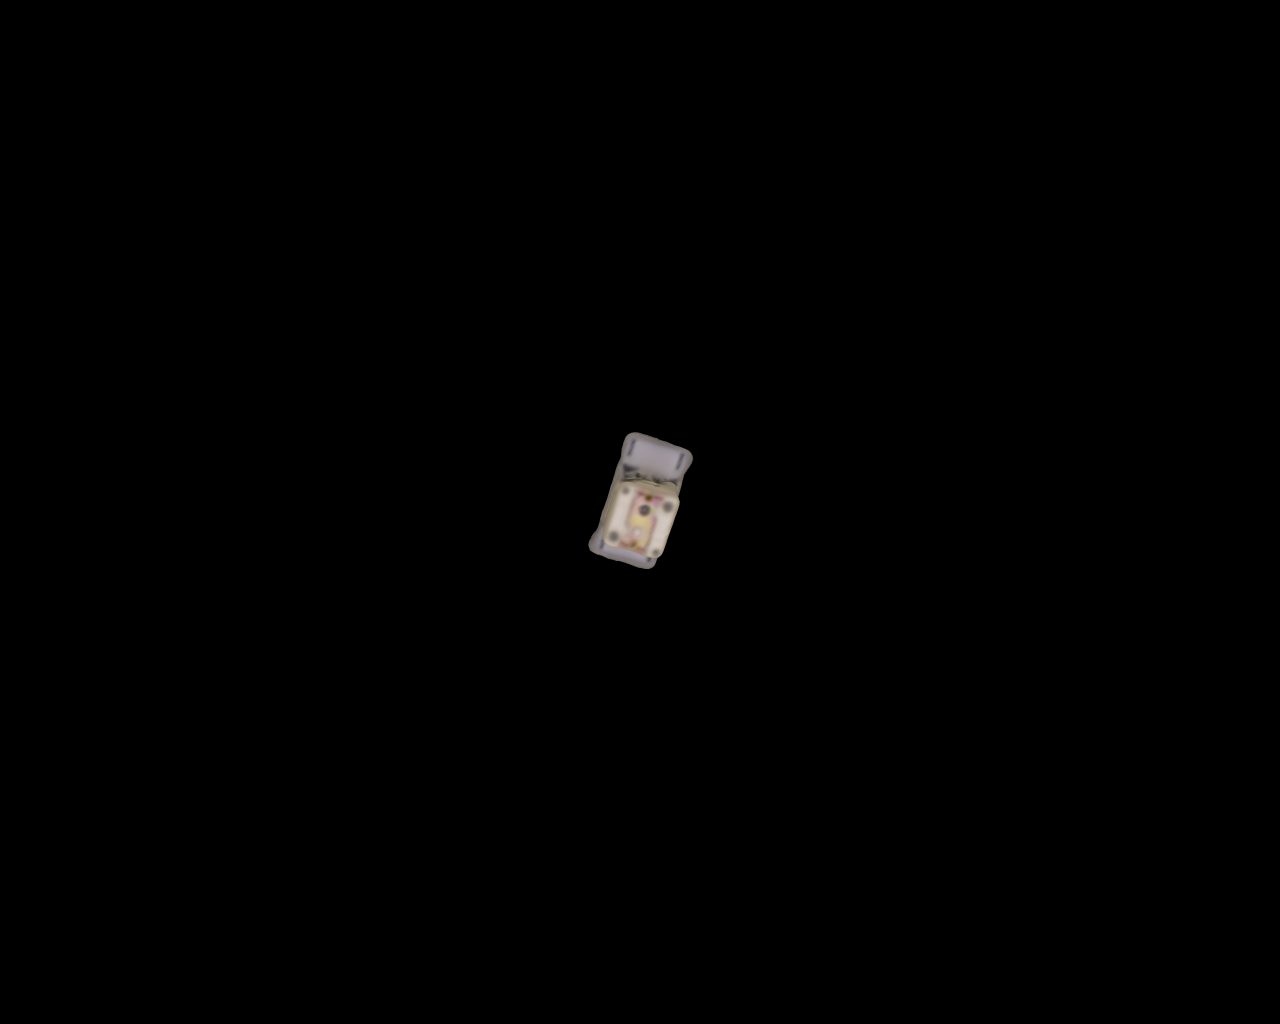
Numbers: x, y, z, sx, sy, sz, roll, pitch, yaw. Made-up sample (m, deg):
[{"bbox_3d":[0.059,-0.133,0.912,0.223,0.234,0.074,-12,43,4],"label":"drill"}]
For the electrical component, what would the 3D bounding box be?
[{"bbox_3d":[0.001,-0.003,0.650,0.042,0.081,0.064,17,16,-5],"label":"electrical component"}]
